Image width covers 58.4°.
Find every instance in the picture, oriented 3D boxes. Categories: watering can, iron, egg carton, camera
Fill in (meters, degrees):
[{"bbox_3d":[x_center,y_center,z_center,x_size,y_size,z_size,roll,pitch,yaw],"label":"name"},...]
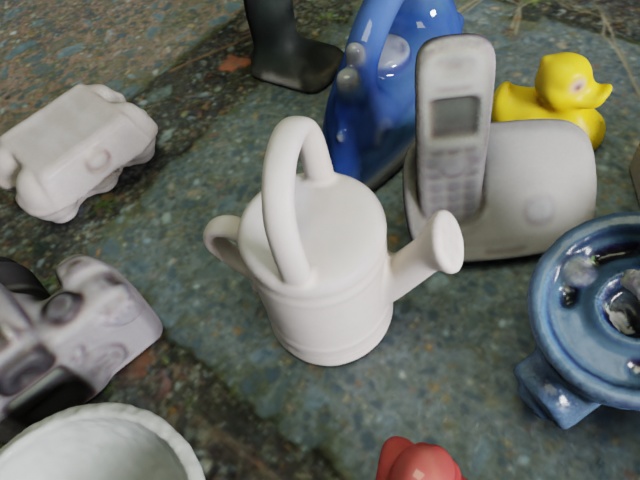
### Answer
[{"bbox_3d":[0.004,0.000,0.387,0.173,0.194,0.101,-12,54,1],"label":"watering can"},{"bbox_3d":[0.056,-0.166,0.528,0.118,0.142,0.258,14,59,19],"label":"iron"},{"bbox_3d":[-0.239,-0.087,0.565,0.107,0.069,0.150,34,66,28],"label":"egg carton"},{"bbox_3d":[-0.223,0.057,0.441,0.143,0.101,0.136,-40,58,-18],"label":"camera"}]

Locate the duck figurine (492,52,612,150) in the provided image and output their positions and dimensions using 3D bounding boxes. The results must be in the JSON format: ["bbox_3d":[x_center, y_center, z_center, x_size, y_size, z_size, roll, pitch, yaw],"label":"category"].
[{"bbox_3d":[0.207,-0.128,0.511,0.104,0.086,0.078,24,62,24],"label":"duck figurine"}]

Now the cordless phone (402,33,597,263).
[{"bbox_3d":[0.133,-0.067,0.419,0.147,0.185,0.094,-8,54,4],"label":"cordless phone"}]

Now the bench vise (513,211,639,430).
[{"bbox_3d":[0.207,0.004,0.334,0.121,0.220,0.208,34,66,28],"label":"bench vise"}]

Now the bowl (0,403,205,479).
[{"bbox_3d":[-0.137,0.191,0.348,0.167,0.075,0.167,-4,55,6],"label":"bowl"}]

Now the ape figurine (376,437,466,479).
[{"bbox_3d":[0.062,0.148,0.336,0.076,0.092,0.077,-27,55,-9],"label":"ape figurine"}]

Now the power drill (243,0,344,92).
[{"bbox_3d":[-0.035,-0.254,0.564,0.229,0.209,0.076,21,61,22],"label":"power drill"}]
